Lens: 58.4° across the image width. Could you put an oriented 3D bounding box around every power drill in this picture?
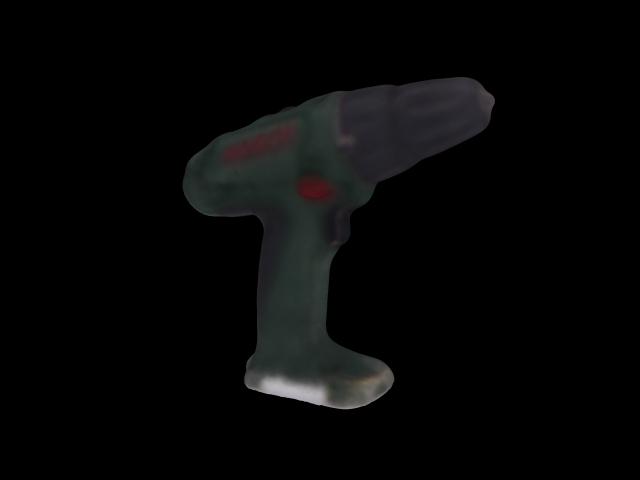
[{"bbox_3d":[0.004,0.001,0.400,0.228,0.208,0.076,4,7,30],"label":"power drill"}]
